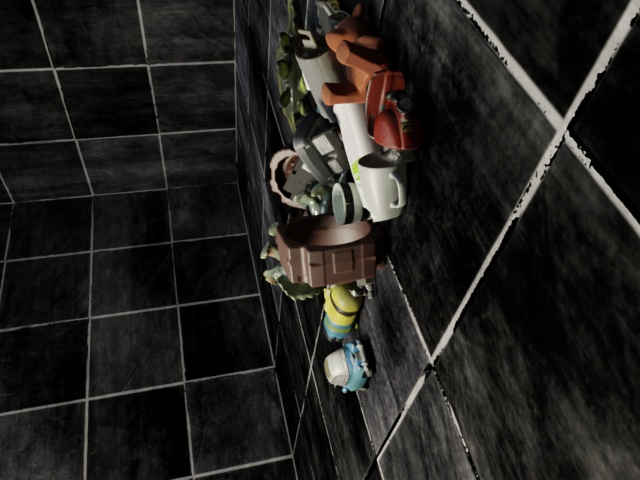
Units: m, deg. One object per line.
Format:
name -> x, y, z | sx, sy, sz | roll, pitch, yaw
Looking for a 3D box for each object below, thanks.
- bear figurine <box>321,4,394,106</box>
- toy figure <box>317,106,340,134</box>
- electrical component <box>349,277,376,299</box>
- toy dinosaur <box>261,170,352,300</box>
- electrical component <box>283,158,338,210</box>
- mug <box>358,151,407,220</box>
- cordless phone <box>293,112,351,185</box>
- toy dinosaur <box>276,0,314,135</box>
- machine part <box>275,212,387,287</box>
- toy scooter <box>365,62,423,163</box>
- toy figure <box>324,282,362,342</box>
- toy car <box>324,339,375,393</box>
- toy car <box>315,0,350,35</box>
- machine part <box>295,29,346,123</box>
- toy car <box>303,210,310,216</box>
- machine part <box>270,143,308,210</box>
bear figurine -> 0.052, -0.335, 0.956 | 0.120, 0.132, 0.196 | -60, 41, 45
toy figure -> 0.021, -0.275, 1.260 | 0.154, 0.058, 0.064 | 92, 171, -53
electrical component -> 0.088, 0.078, 1.176 | 0.078, 0.045, 0.102 | 161, 102, -78
toy dinosaur -> 0.001, -0.010, 1.253 | 0.405, 0.192, 0.131 | -46, 24, 18
electrical component -> -0.021, -0.138, 1.301 | 0.134, 0.115, 0.058 | -58, 0, 38
mug -> 0.118, -0.087, 0.923 | 0.110, 0.081, 0.107 | 39, 146, 52
cordless phone -> -0.002, -0.221, 1.143 | 0.146, 0.089, 0.184 | 49, -162, -40
toy dinosaur -> -0.060, -0.436, 1.324 | 0.199, 0.105, 0.470 | -94, -3, -72
machine part -> 0.020, 0.015, 1.094 | 0.202, 0.201, 0.087 | -125, 29, -63
toy scooter -> 0.116, -0.209, 0.861 | 0.184, 0.075, 0.135 | -111, 20, -61
toy figure -> 0.055, 0.175, 1.293 | 0.089, 0.082, 0.180 | 45, 137, 38
toy car -> 0.063, 0.302, 1.274 | 0.161, 0.103, 0.109 | 104, 155, -61
toy car -> 0.032, -0.454, 1.131 | 0.202, 0.056, 0.073 | -110, 12, -48
machine part -> 0.014, -0.322, 1.087 | 0.243, 0.079, 0.079 | 61, -171, -51
toy car -> -0.006, 0.003, 1.518 | 0.089, 0.053, 0.202 | 109, 147, -52
machine part -> -0.043, -0.162, 1.365 | 0.056, 0.180, 0.179 | -57, -25, -52
